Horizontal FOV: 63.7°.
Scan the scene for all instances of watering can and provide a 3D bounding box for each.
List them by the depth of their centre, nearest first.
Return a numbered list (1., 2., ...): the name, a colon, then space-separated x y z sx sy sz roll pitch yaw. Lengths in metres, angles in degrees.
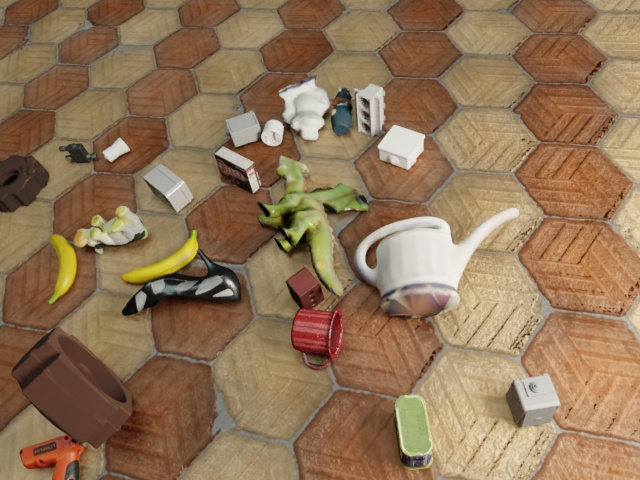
1. watering can: 0.234 0.040 1.034 0.346 0.102 0.230 -11 52 17

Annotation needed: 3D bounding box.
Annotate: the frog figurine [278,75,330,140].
1. frog figurine: -0.033 -0.346 1.400 0.138 0.122 0.160 -21 89 -16

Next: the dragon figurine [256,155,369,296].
1. dragon figurine: 0.004 -0.059 1.167 0.245 0.119 0.416 -30 56 -22
